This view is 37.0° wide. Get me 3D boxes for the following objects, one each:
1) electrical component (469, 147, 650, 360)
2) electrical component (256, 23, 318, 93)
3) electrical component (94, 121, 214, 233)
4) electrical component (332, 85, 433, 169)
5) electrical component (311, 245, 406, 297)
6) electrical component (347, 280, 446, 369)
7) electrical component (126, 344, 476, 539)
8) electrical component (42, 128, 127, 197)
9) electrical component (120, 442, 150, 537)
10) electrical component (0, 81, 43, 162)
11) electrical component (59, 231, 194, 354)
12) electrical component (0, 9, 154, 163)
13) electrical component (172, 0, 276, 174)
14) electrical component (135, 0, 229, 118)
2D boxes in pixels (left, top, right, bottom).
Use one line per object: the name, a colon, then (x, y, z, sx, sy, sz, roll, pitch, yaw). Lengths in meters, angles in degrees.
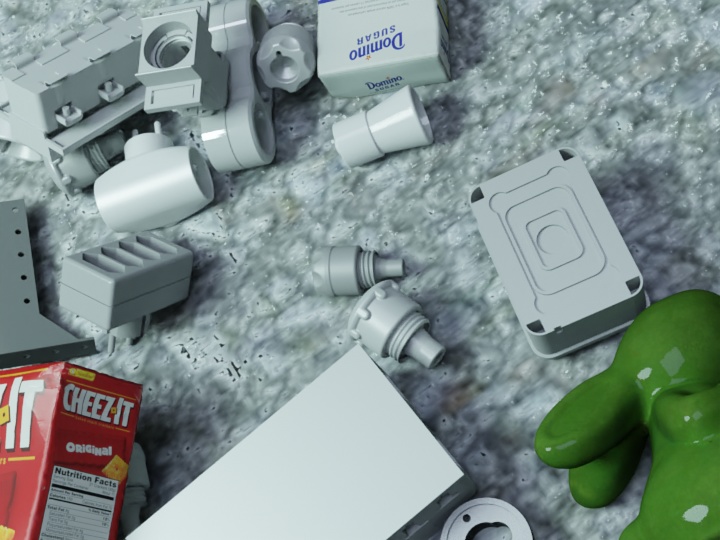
electrical component: (0.125, -0.009, 0.677, 0.078, 0.057, 0.113, -24, 63, 7)
electrical component: (-0.053, -0.162, 0.797, 0.043, 0.043, 0.062, -12, 35, 13)
electrical component: (-0.155, -0.075, 0.804, 0.077, 0.044, 0.079, -18, 64, 10)
electrical component: (0.014, -0.098, 0.760, 0.065, 0.044, 0.044, -21, 64, 14)
electrical component: (0.000, 0.000, 0.728, 0.061, 0.035, 0.035, -3, 68, 14)
electrical component: (0.026, 0.040, 0.698, 0.062, 0.048, 0.048, 36, 83, 20)
electrical component: (-0.034, 0.151, 0.662, 0.186, 0.060, 0.105, -40, 62, -1)
electrical component: (-0.209, -0.088, 0.828, 0.062, 0.048, 0.048, -25, 63, -1)
electrical component: (-0.157, 0.147, 0.718, 0.035, 0.035, 0.061, -21, 66, 9)
electrical component: (-0.267, -0.117, 0.853, 0.055, 0.055, 0.047, 8, 75, 21)
electrical component: (-0.165, 0.023, 0.756, 0.047, 0.083, 0.075, 23, 116, 25)
electrical component: (-0.204, -0.142, 0.807, 0.079, 0.063, 0.121, 30, 51, 26)
electrical component: (-0.108, -0.136, 0.809, 0.074, 0.052, 0.138, -10, 66, 14)
electrical component: (-0.121, -0.142, 0.748, 0.042, 0.064, 0.081, -5, 69, 16)
